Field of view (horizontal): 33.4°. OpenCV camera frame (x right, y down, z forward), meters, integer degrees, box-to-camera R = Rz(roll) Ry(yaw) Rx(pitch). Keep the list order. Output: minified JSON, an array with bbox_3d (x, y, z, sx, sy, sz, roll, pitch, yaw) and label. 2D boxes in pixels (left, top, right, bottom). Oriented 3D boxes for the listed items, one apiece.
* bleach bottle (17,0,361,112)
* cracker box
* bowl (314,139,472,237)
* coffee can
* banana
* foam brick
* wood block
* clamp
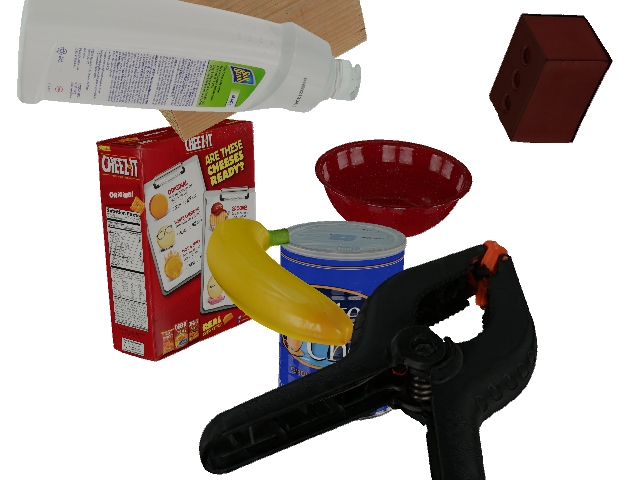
[{"bbox_3d":[-0.095,-0.133,0.803,0.250,0.068,0.103,7,-27,-14],"label":"bleach bottle"},{"bbox_3d":[-0.140,-0.006,1.076,0.072,0.214,0.163,9,18,35],"label":"cracker box"},{"bbox_3d":[0.073,-0.048,1.104,0.162,0.055,0.162,3,29,-2],"label":"bowl"},{"bbox_3d":[0.016,0.063,0.876,0.103,0.140,0.103,1,14,0],"label":"coffee can"},{"bbox_3d":[-0.035,0.018,0.679,0.069,0.037,0.198,-4,20,-12],"label":"banana"},{"bbox_3d":[0.160,-0.114,0.753,0.051,0.053,0.078,-3,-41,-17],"label":"foam brick"},{"bbox_3d":[-0.070,-0.195,1.010,0.206,0.090,0.091,-30,-38,-11],"label":"wood block"},{"bbox_3d":[0.047,0.064,0.438,0.120,0.039,0.171,33,52,23],"label":"clamp"}]
